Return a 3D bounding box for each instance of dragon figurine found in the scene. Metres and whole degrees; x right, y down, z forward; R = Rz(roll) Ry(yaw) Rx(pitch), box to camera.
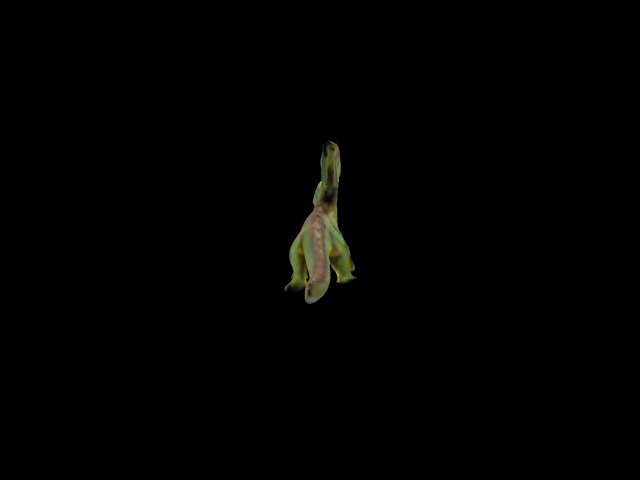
[{"bbox_3d":[0.003,-0.043,0.850,0.122,0.242,0.411,0,2,0],"label":"dragon figurine"}]
